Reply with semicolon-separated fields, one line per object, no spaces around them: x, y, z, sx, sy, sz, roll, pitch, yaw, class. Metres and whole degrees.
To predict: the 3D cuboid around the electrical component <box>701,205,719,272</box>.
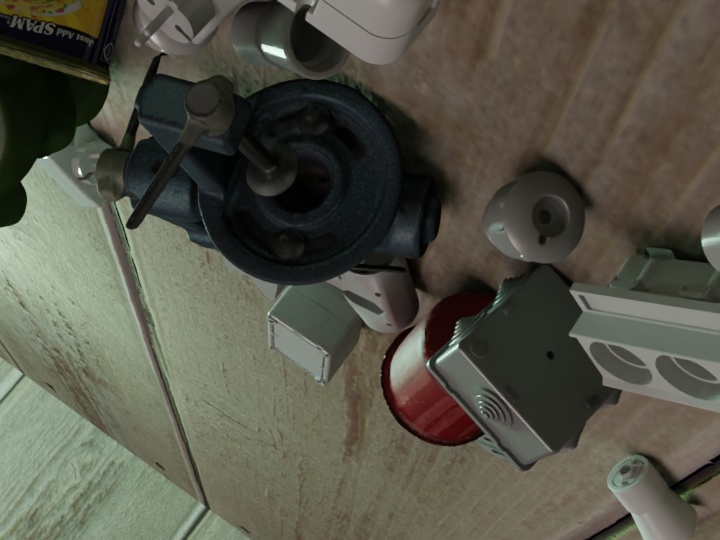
0.178;-0.017;0.459;0.044;0.044;0.065;41;163;-9;electrical component

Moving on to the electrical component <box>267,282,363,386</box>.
-0.035;0.048;0.897;0.062;0.061;0.096;33;159;10;electrical component

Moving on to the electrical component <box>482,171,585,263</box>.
0.087;-0.027;0.577;0.048;0.048;0.062;43;165;-14;electrical component

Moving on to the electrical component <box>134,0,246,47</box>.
-0.091;-0.145;0.564;0.047;0.075;0.083;44;158;-15;electrical component

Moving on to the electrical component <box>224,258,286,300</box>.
-0.061;-0.028;0.784;0.050;0.055;0.089;37;156;8;electrical component

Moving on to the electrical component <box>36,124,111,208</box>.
-0.235;-0.093;0.940;0.077;0.047;0.065;6;143;53;electrical component

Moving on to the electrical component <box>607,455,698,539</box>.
0.211;0.168;0.787;0.065;0.044;0.044;50;156;-19;electrical component

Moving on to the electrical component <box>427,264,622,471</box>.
0.104;0.057;0.642;0.099;0.100;0.048;48;155;4;electrical component

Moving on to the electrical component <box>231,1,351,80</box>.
-0.040;-0.126;0.575;0.065;0.044;0.044;18;152;51;electrical component

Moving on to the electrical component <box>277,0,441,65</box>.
-0.007;-0.143;0.468;0.095;0.053;0.059;36;159;4;electrical component

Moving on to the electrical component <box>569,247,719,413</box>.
0.175;0.031;0.529;0.121;0.063;0.078;10;146;50;electrical component

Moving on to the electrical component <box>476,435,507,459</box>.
0.112;0.116;0.828;0.040;0.046;0.040;32;158;14;electrical component

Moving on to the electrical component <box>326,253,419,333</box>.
0.000;0.000;0.767;0.079;0.043;0.077;25;156;28;electrical component

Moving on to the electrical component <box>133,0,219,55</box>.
-0.114;-0.150;0.638;0.048;0.048;0.062;47;164;-24;electrical component
